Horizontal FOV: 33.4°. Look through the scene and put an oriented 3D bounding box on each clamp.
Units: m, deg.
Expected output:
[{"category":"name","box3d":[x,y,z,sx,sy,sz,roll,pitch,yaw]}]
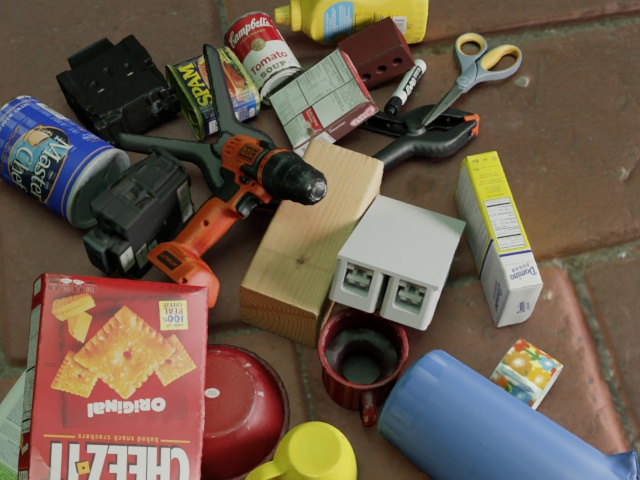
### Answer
[{"category":"clamp","box3d":[0.105,-0.135,1.301,0.171,0.039,0.120,-14,57,-14]},{"category":"clamp","box3d":[-0.124,-0.104,1.245,0.164,0.036,0.210,-41,90,-12]}]

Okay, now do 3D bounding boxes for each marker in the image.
[{"category":"marker","box3d":[0.105,-0.188,1.320,0.020,0.020,0.121,20,43,11]}]

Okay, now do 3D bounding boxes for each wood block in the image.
[{"category":"wood block","box3d":[-0.008,0.001,1.191,0.091,0.090,0.206,20,61,10]}]

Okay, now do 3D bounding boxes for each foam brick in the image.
[{"category":"foam brick","box3d":[0.070,-0.232,1.332,0.078,0.053,0.051,-25,61,15]}]

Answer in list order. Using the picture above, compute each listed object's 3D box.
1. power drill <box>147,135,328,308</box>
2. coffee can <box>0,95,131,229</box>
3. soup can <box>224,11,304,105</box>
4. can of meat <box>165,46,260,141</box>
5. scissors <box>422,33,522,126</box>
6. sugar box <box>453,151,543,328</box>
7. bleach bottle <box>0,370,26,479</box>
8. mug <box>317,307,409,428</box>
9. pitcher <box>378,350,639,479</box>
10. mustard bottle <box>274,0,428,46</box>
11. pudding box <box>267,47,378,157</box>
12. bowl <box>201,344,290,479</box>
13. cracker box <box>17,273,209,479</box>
[{"category":"power drill","box3d":[-0.089,-0.021,1.142,0.187,0.057,0.185,-52,34,-7]},{"category":"coffee can","box3d":[-0.306,-0.090,1.233,0.140,0.103,0.102,31,64,16]},{"category":"soup can","box3d":[-0.069,-0.226,1.335,0.068,0.068,0.102,-24,64,-14]},{"category":"can of meat","box3d":[-0.132,-0.183,1.317,0.083,0.057,0.102,-24,63,-16]},{"category":"scissors","box3d":[0.170,-0.208,1.339,0.201,0.016,0.096,-30,57,-28]},{"category":"sugar box","box3d":[0.197,-0.001,1.192,0.048,0.093,0.176,-12,61,-8]},{"category":"bleach bottle","box3d":[-0.301,0.218,1.034,0.102,0.068,0.250,30,63,12]},{"category":"mug","box3d":[0.045,0.139,1.115,0.093,0.081,0.117,-7,60,-5]},{"category":"pitcher","box3d":[0.173,0.226,1.049,0.243,0.145,0.149,35,53,22]},{"category":"mustard bottle","box3d":[0.038,-0.289,1.356,0.191,0.096,0.058,-3,61,-2]},{"category":"pudding box","box3d":[0.002,-0.164,1.290,0.113,0.039,0.090,-33,61,13]},{"category":"bowl","box3d":[-0.112,0.171,1.110,0.162,0.055,0.162,0,60,-1]},{"category":"cracker box","box3d":[-0.195,0.144,1.015,0.164,0.072,0.213,7,74,-21]}]
